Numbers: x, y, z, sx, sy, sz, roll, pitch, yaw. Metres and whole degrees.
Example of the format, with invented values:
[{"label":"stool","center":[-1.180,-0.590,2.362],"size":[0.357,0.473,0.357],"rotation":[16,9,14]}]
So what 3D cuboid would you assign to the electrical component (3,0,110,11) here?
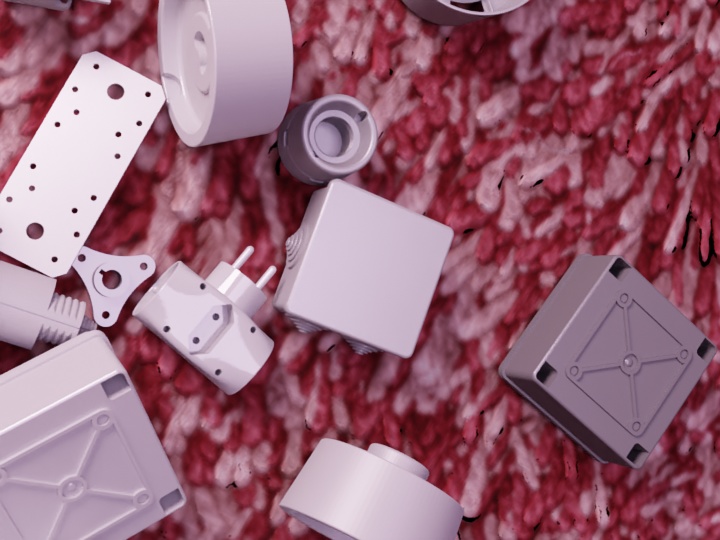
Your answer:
[{"label":"electrical component","center":[-0.183,-0.177,0.615],"size":[0.081,0.064,0.042],"rotation":[7,88,-19]}]

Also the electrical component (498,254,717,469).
[{"label":"electrical component","center":[0.170,0.062,0.741],"size":[0.109,0.056,0.108],"rotation":[41,77,-14]}]

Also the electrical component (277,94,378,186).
[{"label":"electrical component","center":[-0.020,-0.083,0.681],"size":[0.055,0.047,0.055],"rotation":[0,89,-19]}]

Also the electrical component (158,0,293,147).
[{"label":"electrical component","center":[-0.075,-0.128,0.633],"size":[0.060,0.108,0.108],"rotation":[-8,92,-25]}]

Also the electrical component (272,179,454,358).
[{"label":"electrical component","center":[0.000,0.000,0.685],"size":[0.100,0.048,0.099],"rotation":[22,82,-18]}]

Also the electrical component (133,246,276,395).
[{"label":"electrical component","center":[-0.084,0.022,0.658],"size":[0.077,0.043,0.079],"rotation":[42,76,-14]}]

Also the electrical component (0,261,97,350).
[{"label":"electrical component","center":[-0.192,0.023,0.620],"size":[0.081,0.043,0.043],"rotation":[21,82,-18]}]

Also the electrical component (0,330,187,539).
[{"label":"electrical component","center":[-0.168,0.107,0.599],"size":[0.109,0.056,0.108],"rotation":[-28,124,-18]}]

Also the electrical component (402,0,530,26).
[{"label":"electrical component","center":[0.068,-0.209,0.705],"size":[0.099,0.064,0.099],"rotation":[0,89,-20]}]

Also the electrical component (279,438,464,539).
[{"label":"electrical component","center":[0.012,0.142,0.659],"size":[0.108,0.108,0.060],"rotation":[33,73,-16]}]
